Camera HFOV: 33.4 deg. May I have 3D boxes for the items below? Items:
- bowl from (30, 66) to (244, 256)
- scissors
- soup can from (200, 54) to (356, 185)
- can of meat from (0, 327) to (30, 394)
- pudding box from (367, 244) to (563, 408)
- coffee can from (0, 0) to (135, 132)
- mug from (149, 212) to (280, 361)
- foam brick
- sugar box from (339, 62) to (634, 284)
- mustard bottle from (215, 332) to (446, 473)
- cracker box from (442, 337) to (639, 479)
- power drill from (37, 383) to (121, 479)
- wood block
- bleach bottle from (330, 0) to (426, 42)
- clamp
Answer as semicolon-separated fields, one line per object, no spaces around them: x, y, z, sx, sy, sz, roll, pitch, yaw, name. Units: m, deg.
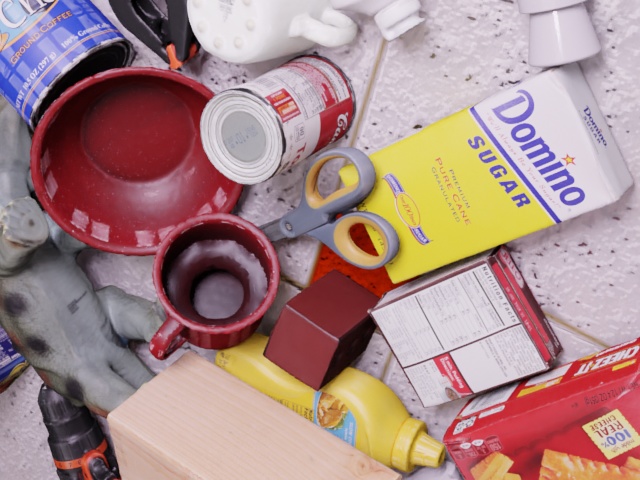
-0.138;-0.068;0.816;0.162;0.055;0.162;-5;124;-8;bowl
-0.005;0.001;0.782;0.096;0.016;0.202;55;145;7;scissors
-0.028;-0.085;0.739;0.069;0.102;0.068;13;117;26;soup can
-0.336;0.131;1.037;0.057;0.083;0.102;52;127;2;can of meat
0.103;0.064;0.765;0.114;0.039;0.090;-26;95;35;pudding box
-0.229;-0.167;0.827;0.140;0.102;0.103;47;127;5;coffee can
-0.086;0.045;0.810;0.093;0.117;0.081;36;161;7;mug
0.005;0.066;0.802;0.051;0.078;0.053;34;124;17;foam brick
0.106;-0.042;0.710;0.177;0.048;0.093;-24;96;39;sugar box
0.008;0.139;0.842;0.192;0.058;0.096;17;126;25;mustard bottle
0.208;0.189;0.733;0.164;0.072;0.213;-28;95;37;cracker box
-0.184;0.220;0.964;0.188;0.057;0.184;14;127;55;power drill
-0.049;0.178;0.783;0.206;0.090;0.090;25;136;31;wood block
-0.014;-0.238;0.684;0.103;0.068;0.251;-29;96;24;bleach bottle
-0.122;-0.205;0.741;0.120;0.039;0.171;-13;117;45;clamp
